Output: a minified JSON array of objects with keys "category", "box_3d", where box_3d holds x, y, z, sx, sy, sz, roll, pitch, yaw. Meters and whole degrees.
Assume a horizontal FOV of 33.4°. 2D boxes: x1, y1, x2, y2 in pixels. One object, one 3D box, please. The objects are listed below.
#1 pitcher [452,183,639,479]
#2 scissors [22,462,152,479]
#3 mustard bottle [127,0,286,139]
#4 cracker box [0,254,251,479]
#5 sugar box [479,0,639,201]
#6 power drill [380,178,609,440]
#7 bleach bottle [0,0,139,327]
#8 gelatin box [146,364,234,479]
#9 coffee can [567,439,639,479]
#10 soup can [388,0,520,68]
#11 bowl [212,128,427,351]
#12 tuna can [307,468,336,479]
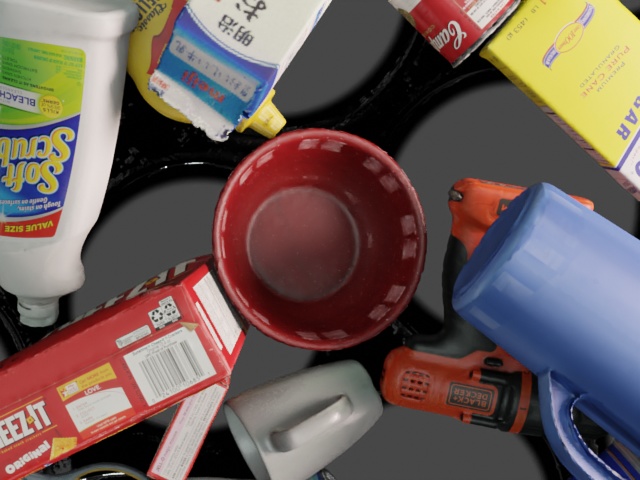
[{"category":"pitcher","box_3d":[0.208,0.078,0.717,0.243,0.149,0.145,35,114,0]},{"category":"scissors","box_3d":[-0.229,0.209,0.842,0.201,0.016,0.096,4,96,-1]},{"category":"mustard bottle","box_3d":[-0.103,-0.143,0.784,0.191,0.058,0.096,41,90,-5]},{"category":"cracker box","box_3d":[-0.139,0.079,0.730,0.164,0.213,0.072,-26,94,2]},{"category":"sugar box","box_3d":[0.214,-0.117,0.797,0.176,0.048,0.093,41,94,-4]},{"category":"power drill","box_3d":[0.150,0.054,0.809,0.184,0.057,0.188,11,96,-2]},{"category":"bleach bottle","box_3d":[-0.191,-0.051,0.768,0.102,0.068,0.251,12,114,8]},{"category":"gelatin box","box_3d":[-0.096,0.135,0.807,0.030,0.073,0.089,24,95,-4]},{"category":"coffee can","box_3d":[0.205,0.233,0.807,0.140,0.103,0.103,-39,95,3]},{"category":"soup can","box_3d":[0.086,-0.186,0.777,0.102,0.068,0.068,44,94,-5]},{"category":"bowl","box_3d":[-0.005,0.001,0.790,0.162,0.055,0.162,1,85,-16]},{"category":"tuna can","box_3d":[0.010,0.217,0.811,0.034,0.086,0.086,-33,96,1]}]
